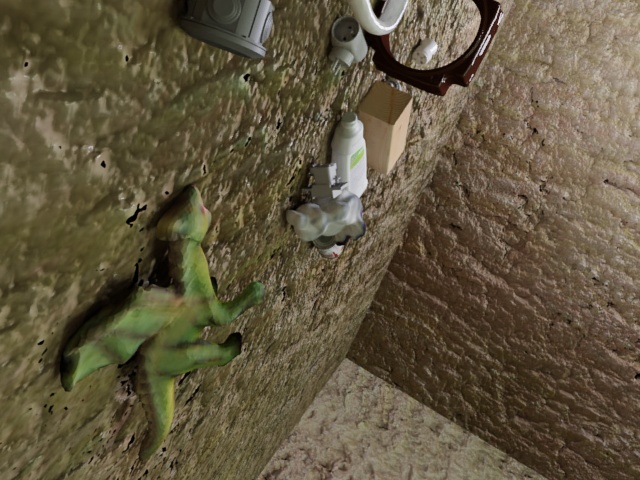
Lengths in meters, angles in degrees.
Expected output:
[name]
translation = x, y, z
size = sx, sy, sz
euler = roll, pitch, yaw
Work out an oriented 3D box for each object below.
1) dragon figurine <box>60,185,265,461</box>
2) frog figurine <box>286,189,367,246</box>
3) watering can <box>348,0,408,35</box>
[dragon figurine]
translation = -0.215, 0.129, 0.647
size = 0.241, 0.123, 0.409
euler = 19, 97, -58
[frog figurine]
translation = 0.003, -0.051, 1.022
size = 0.138, 0.159, 0.123
euler = 15, -91, 61
[watering can]
translation = 0.074, -0.410, 0.595
size = 0.228, 0.104, 0.341
euler = -62, 154, -20
